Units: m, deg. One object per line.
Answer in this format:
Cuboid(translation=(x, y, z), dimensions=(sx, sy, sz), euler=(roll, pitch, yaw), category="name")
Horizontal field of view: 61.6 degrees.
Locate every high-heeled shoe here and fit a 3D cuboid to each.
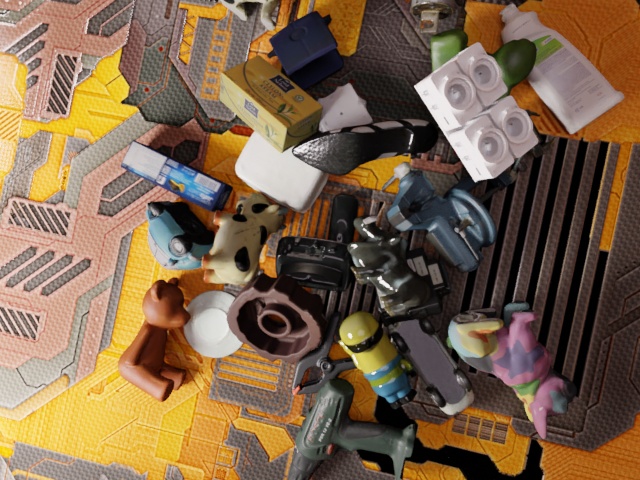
Cuboid(translation=(0.083, -0.182, 0.960), dimensions=(0.249, 0.145, 0.086), euler=(6, 126, 13), category="high-heeled shoe")

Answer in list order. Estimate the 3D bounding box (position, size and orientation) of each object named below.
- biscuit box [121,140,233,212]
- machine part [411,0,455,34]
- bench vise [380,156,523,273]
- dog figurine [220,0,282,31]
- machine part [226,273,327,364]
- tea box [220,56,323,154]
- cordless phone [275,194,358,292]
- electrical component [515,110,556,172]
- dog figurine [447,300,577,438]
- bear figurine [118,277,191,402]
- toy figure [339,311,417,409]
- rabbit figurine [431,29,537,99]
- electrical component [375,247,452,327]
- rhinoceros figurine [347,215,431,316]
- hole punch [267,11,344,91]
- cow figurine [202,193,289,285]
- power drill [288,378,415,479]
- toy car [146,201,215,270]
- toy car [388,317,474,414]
Cuboid(translation=(-0.270, -0.119, 1.022), dimensions=(0.203, 0.063, 0.059), euler=(26, 92, 6), category="biscuit box")
Cuboid(translation=(0.211, -0.491, 0.963), dimensions=(0.079, 0.079, 0.243), euler=(5, 89, 7), category="machine part")
Cuboid(translation=(0.242, -0.071, 0.938), dimensions=(0.241, 0.128, 0.224), euler=(-35, 75, -15), category="bench vise")
Cuboid(translation=(-0.100, -0.514, 1.001), dimensions=(0.172, 0.121, 0.190), euler=(30, 79, 3), category="dog figurine")
Cuboid(translation=(-0.076, 0.139, 0.958), dimensions=(0.180, 0.056, 0.179), euler=(8, 124, 12), category="machine part")
Cuboid(translation=(-0.090, -0.246, 0.967), dimensions=(0.170, 0.068, 0.098), euler=(40, 57, 16), category="tea box")
Cuboid(translation=(-0.003, -0.003, 0.991), dimensions=(0.147, 0.088, 0.184), euler=(8, 79, 8), category="cordless phone")
Cuboid(translation=(0.366, -0.183, 0.959), dimensions=(0.078, 0.045, 0.102), euler=(-38, 82, 33), category="electrical component")
Cuboid(translation=(0.330, 0.225, 0.925), dimensions=(0.192, 0.108, 0.219), euler=(-13, 90, 6), category="dog figurine")
Cuboid(translation=(-0.286, 0.175, 0.995), dimensions=(0.132, 0.120, 0.195), euler=(27, 87, 3), category="bear figurine")
Cuboid(translation=(0.104, 0.205, 0.933), dimensions=(0.082, 0.089, 0.180), euler=(-30, 86, -17), category="toy figure")
Cuboid(translation=(0.281, -0.289, 0.921), dimensions=(0.170, 0.121, 0.159), euler=(-2, 98, 18), category="rabbit figurine")
Cuboid(translation=(0.161, 0.081, 0.950), dimensions=(0.134, 0.058, 0.115), euler=(-15, 64, 10), category="electrical component")
Cuboid(translation=(0.110, 0.037, 0.912), dimensions=(0.112, 0.073, 0.190), euler=(-35, 61, 1), category="rhinoceros figurine")
Cuboid(translation=(-0.028, -0.354, 0.986), dimensions=(0.142, 0.092, 0.116), euler=(-30, 82, 9), category="hole punch")
Cuboid(translation=(-0.129, -0.008, 0.960), dimensions=(0.127, 0.085, 0.195), euler=(11, 52, -3), category="cow figurine")
Cuboid(translation=(0.059, 0.374, 0.970), dimensions=(0.207, 0.086, 0.231), euler=(16, 102, 13), category="power drill")
Cuboid(translation=(-0.269, 0.003, 1.002), dimensions=(0.162, 0.109, 0.103), euler=(44, 112, 14), category="toy car")
Cuboid(translation=(0.199, 0.215, 0.964), dimensions=(0.073, 0.056, 0.202), euler=(-34, 82, 0), category="toy car")
